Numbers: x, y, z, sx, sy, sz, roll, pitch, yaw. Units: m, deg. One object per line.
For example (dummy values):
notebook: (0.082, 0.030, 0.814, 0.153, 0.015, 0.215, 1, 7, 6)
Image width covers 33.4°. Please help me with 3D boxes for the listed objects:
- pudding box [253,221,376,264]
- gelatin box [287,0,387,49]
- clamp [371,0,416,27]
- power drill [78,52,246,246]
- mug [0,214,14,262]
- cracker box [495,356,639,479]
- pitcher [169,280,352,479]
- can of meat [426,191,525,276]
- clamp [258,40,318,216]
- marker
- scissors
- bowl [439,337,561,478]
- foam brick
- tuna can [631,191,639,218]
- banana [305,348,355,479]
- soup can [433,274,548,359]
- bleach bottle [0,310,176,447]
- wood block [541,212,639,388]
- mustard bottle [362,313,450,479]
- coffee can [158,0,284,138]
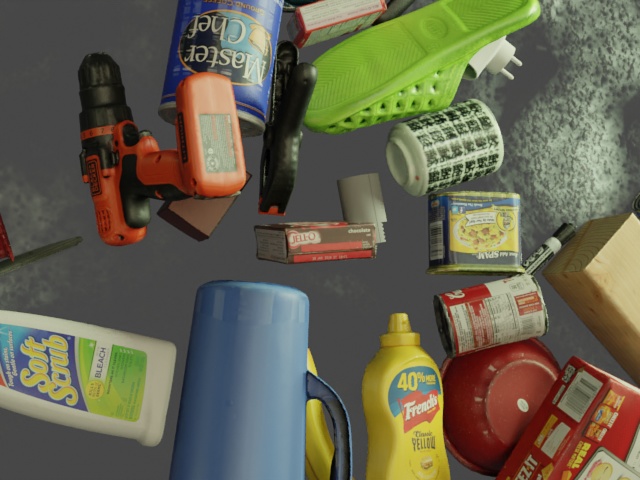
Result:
pudding box: (-0.007, 0.001, 1.032, 0.090, 0.114, 0.039, -3, 91, -19)
gelatin box: (0.016, -0.225, 1.072, 0.089, 0.073, 0.030, -19, 91, -10)
clamp: (0.126, -0.330, 1.142, 0.209, 0.036, 0.164, -19, 93, -15)
power drill: (-0.150, -0.094, 0.957, 0.057, 0.188, 0.184, -10, 90, -43)
mug: (-0.321, -0.013, 0.930, 0.081, 0.117, 0.093, -18, 97, -14)
cracker box: (0.302, 0.231, 1.097, 0.213, 0.072, 0.164, 26, 96, -31)
pitcher: (-0.061, 0.164, 0.995, 0.149, 0.145, 0.243, 12, 78, -41)
can of meat: (0.162, -0.006, 1.120, 0.102, 0.058, 0.084, 1, 84, -18)
clamp: (-0.037, -0.111, 1.044, 0.039, 0.120, 0.172, 10, 118, -10)
marker: (0.236, 0.023, 1.162, 0.121, 0.020, 0.020, -42, 99, -17)
scissors: (-0.303, 0.042, 0.951, 0.201, 0.096, 0.016, -13, 125, -17)
bowl: (0.202, 0.171, 1.121, 0.162, 0.055, 0.162, 1, 85, -18)
foam brick: (-0.112, -0.044, 1.032, 0.051, 0.053, 0.078, 37, 76, -13)
tuna can: (0.392, -0.047, 1.184, 0.086, 0.086, 0.033, -41, 101, -17)
banana: (0.005, 0.204, 1.064, 0.069, 0.037, 0.198, -37, 102, -47)
soup can: (0.175, 0.078, 1.098, 0.102, 0.068, 0.068, -13, 90, -4)
bleach bottle: (-0.262, 0.119, 0.965, 0.250, 0.068, 0.102, 11, 78, -15)
wood block: (0.352, 0.080, 1.159, 0.090, 0.090, 0.206, -45, 100, -16)
mustard bottle: (0.085, 0.170, 1.073, 0.096, 0.058, 0.191, 4, 79, -40)
coffee can: (-0.093, -0.179, 1.022, 0.102, 0.103, 0.140, 11, 83, -18)
